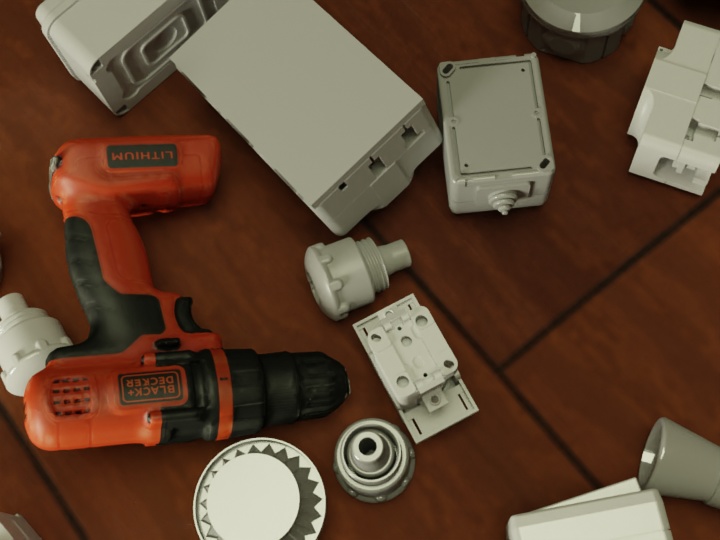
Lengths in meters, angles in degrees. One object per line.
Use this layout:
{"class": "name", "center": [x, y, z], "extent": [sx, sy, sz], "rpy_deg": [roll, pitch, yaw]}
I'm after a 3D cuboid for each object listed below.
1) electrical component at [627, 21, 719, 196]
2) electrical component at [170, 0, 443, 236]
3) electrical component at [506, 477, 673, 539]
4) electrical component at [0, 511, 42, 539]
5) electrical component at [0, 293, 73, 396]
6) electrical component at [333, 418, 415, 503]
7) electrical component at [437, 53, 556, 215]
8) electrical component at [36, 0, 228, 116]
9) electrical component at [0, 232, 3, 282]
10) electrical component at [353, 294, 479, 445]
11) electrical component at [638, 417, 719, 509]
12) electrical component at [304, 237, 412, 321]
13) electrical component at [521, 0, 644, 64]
{"class": "electrical component", "center": [0.202, -0.101, 0.665], "extent": [0.056, 0.050, 0.089], "rpy_deg": [20, 74, 11]}
{"class": "electrical component", "center": [-0.032, -0.104, 0.666], "extent": [0.089, 0.061, 0.150], "rpy_deg": [-44, 64, 0]}
{"class": "electrical component", "center": [0.117, 0.152, 0.582], "extent": [0.096, 0.061, 0.061], "rpy_deg": [-11, 71, 1]}
{"class": "electrical component", "center": [-0.228, 0.216, 0.590], "extent": [0.150, 0.061, 0.089], "rpy_deg": [-44, 74, -10]}
{"class": "electrical component", "center": [-0.202, 0.042, 0.656], "extent": [0.048, 0.048, 0.062], "rpy_deg": [-32, 65, -6]}
{"class": "electrical component", "center": [0.007, 0.104, 0.607], "extent": [0.048, 0.062, 0.048], "rpy_deg": [-1, 71, 4]}
{"class": "electrical component", "center": [0.082, -0.075, 0.661], "extent": [0.062, 0.061, 0.096], "rpy_deg": [-6, 71, 2]}
{"class": "electrical component", "center": [-0.145, -0.167, 0.703], "extent": [0.113, 0.078, 0.057], "rpy_deg": [-43, 76, -9]}
{"class": "electrical component", "center": [-0.259, -0.006, 0.670], "extent": [0.078, 0.057, 0.058], "rpy_deg": [-34, 72, -6]}
{"class": "electrical component", "center": [0.031, 0.054, 0.622], "extent": [0.042, 0.063, 0.081], "rpy_deg": [-28, 72, -4]}
{"class": "electrical component", "center": [0.194, 0.113, 0.600], "extent": [0.065, 0.044, 0.044], "rpy_deg": [18, 74, 5]}
{"class": "electrical component", "center": [0.000, 0.000, 0.653], "extent": [0.062, 0.048, 0.048], "rpy_deg": [-21, 71, -9]}
{"class": "electrical component", "center": [0.143, -0.178, 0.696], "extent": [0.080, 0.051, 0.080], "rpy_deg": [-1, 71, 4]}
